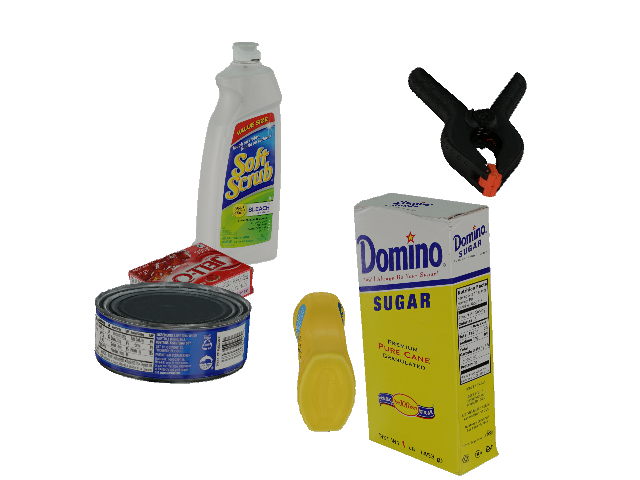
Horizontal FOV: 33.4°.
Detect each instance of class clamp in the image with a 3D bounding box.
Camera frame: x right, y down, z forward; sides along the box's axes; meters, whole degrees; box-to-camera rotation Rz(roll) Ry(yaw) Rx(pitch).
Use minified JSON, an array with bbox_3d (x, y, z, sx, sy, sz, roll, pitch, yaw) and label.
[{"bbox_3d":[0.143,-0.113,1.035,0.120,0.039,0.171,4,44,4],"label":"clamp"}]

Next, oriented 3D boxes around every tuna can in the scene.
[{"bbox_3d":[-0.082,0.050,0.592,0.086,0.034,0.086,4,12,-1],"label":"tuna can"}]

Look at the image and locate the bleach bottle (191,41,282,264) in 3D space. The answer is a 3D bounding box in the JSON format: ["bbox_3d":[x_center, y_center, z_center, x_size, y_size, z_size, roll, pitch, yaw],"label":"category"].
[{"bbox_3d":[-0.095,-0.098,1.217,0.102,0.251,0.068,-7,22,-26],"label":"bleach bottle"}]

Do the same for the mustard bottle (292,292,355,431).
[{"bbox_3d":[0.001,0.110,1.131,0.058,0.096,0.191,-1,27,-3],"label":"mustard bottle"}]

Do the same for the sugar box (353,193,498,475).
[{"bbox_3d":[0.070,0.060,0.723,0.048,0.176,0.094,-18,18,-37],"label":"sugar box"}]

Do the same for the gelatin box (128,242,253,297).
[{"bbox_3d":[-0.116,0.037,0.964,0.073,0.030,0.089,24,34,39],"label":"gelatin box"}]
